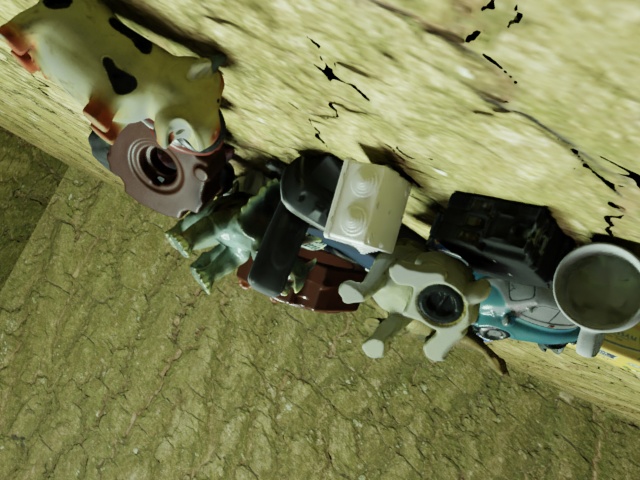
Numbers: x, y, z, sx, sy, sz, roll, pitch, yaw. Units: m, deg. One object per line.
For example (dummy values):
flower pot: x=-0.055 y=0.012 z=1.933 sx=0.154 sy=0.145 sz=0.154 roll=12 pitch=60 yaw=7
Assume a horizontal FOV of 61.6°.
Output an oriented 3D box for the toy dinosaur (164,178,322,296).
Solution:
toy dinosaur: x=-0.137 y=-0.020 z=0.853 sx=0.131 sy=0.192 sz=0.405 roll=63 pitch=165 yaw=-20

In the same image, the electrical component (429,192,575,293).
electrical component: x=0.188 y=0.002 z=0.573 sx=0.134 sy=0.058 sz=0.114 roll=16 pitch=166 yaw=48

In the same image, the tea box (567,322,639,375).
tea box: x=0.384 y=0.122 z=0.727 sx=0.170 sy=0.068 sz=0.098 roll=23 pitch=172 yaw=25

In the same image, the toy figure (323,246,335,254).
toy figure: x=0.082 y=0.029 z=1.096 sx=0.154 sy=0.057 sz=0.064 roll=22 pitch=-162 yaw=2

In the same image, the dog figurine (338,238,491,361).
dog figurine: x=0.130 y=0.041 z=0.646 sx=0.173 sy=0.121 sz=0.190 roll=-3 pitch=-157 yaw=28

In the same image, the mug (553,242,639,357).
mug: x=0.283 y=0.062 z=0.530 sx=0.081 sy=0.109 sz=0.107 roll=9 pitch=178 yaw=37

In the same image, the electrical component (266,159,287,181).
electrical component: x=-0.047 y=-0.094 z=0.806 sx=0.094 sy=0.021 sz=0.063 roll=29 pitch=172 yaw=-30

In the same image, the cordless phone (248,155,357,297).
cordless phone: x=-0.001 y=-0.002 z=0.677 sx=0.146 sy=0.184 sz=0.089 roll=29 pitch=167 yaw=-25

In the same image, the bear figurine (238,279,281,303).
bear figurine: x=-0.086 y=0.029 z=1.122 sx=0.120 sy=0.196 sz=0.132 roll=29 pitch=171 yaw=-4

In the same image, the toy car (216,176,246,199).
toy car: x=-0.146 y=-0.089 z=1.041 sx=0.073 sy=0.056 sz=0.202 roll=22 pitch=176 yaw=-23

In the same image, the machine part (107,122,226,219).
machine part: x=-0.221 y=-0.113 z=0.765 sx=0.180 sy=0.056 sz=0.179 roll=13 pitch=130 yaw=16

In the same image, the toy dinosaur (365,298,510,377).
toy dinosaur: x=0.180 y=0.144 z=1.057 sx=0.198 sy=0.105 sz=0.472 roll=14 pitch=-170 yaw=-41

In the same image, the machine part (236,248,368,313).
machine part: x=-0.032 y=0.060 z=0.965 sx=0.201 sy=0.087 sz=0.201 roll=22 pitch=-174 yaw=37

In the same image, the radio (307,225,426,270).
radio: x=0.081 y=0.001 z=0.862 sx=0.229 sy=0.073 sz=0.131 roll=32 pitch=171 yaw=-35

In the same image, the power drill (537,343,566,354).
power drill: x=0.298 y=0.108 z=0.871 sx=0.207 sy=0.086 sz=0.232 roll=20 pitch=173 yaw=10

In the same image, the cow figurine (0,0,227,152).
cow figurine: x=-0.174 y=-0.155 z=0.502 sx=0.195 sy=0.127 sz=0.085 roll=40 pitch=170 yaw=-6

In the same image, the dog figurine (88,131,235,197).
dog figurine: x=-0.242 y=-0.134 z=0.867 sx=0.219 sy=0.108 sz=0.191 roll=14 pitch=165 yaw=35

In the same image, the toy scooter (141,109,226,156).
toy scooter: x=-0.202 y=-0.163 z=0.631 sx=0.183 sy=0.075 sz=0.135 roll=34 pitch=169 yaw=-34

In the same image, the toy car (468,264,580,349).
toy car: x=0.263 y=0.070 z=0.649 sx=0.162 sy=0.109 sz=0.103 roll=17 pitch=156 yaw=-6
